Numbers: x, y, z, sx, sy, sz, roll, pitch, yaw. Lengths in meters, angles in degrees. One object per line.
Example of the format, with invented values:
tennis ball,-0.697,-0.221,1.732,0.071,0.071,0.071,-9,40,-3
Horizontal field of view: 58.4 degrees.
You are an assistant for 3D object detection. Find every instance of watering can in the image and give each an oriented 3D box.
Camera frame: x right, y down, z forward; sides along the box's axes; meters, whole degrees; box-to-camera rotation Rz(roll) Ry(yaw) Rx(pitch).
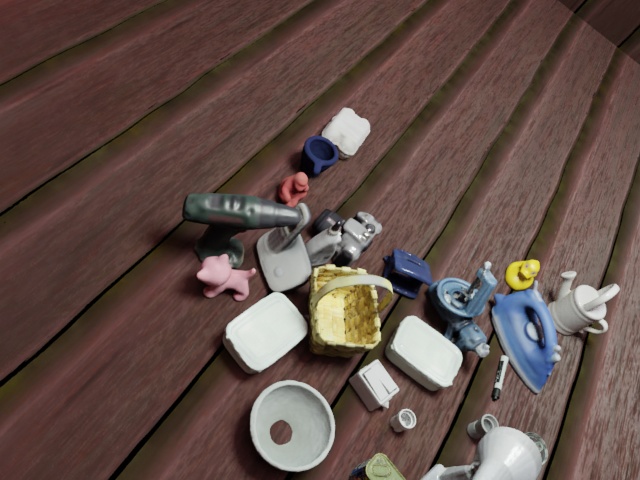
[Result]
watering can,0.690,0.164,1.498,0.173,0.193,0.101,38,51,0

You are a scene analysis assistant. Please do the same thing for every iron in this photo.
iron,0.529,0.233,1.408,0.119,0.141,0.258,-1,61,-26

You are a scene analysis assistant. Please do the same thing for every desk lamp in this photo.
desk lamp,0.299,0.469,1.100,0.204,0.213,0.118,-27,74,-36

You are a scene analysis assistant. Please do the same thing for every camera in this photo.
camera,0.062,-0.025,1.367,0.137,0.100,0.143,40,51,2

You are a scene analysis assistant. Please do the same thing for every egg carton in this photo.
egg carton,0.070,-0.293,1.560,0.107,0.069,0.150,34,51,-3

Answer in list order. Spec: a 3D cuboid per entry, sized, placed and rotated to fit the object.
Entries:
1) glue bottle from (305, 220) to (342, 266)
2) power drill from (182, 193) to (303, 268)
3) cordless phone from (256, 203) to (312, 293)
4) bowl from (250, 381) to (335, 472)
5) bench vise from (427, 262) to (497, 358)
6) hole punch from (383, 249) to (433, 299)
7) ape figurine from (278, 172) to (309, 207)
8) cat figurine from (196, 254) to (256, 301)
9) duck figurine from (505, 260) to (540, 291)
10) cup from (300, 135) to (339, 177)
glue bottle,0.012,0.005,1.278,0.078,0.173,0.037,-6,63,-29
power drill,-0.175,-0.024,1.181,0.230,0.208,0.075,11,56,-20
cordless phone,-0.059,0.018,1.227,0.094,0.185,0.147,-9,65,-30
bowl,-0.061,0.357,1.083,0.168,0.074,0.167,13,56,-19
bench vise,0.357,0.155,1.323,0.122,0.219,0.207,-26,74,-35
hole punch,0.214,0.070,1.388,0.109,0.091,0.101,24,53,-11
ape figurine,-0.058,-0.128,1.378,0.078,0.092,0.076,-6,63,-29
cat figurine,-0.194,0.070,1.170,0.128,0.117,0.067,5,58,-23
duck figurine,0.561,0.083,1.555,0.105,0.086,0.077,-34,78,-37
cup,-0.013,-0.190,1.438,0.092,0.095,0.118,20,54,-14
